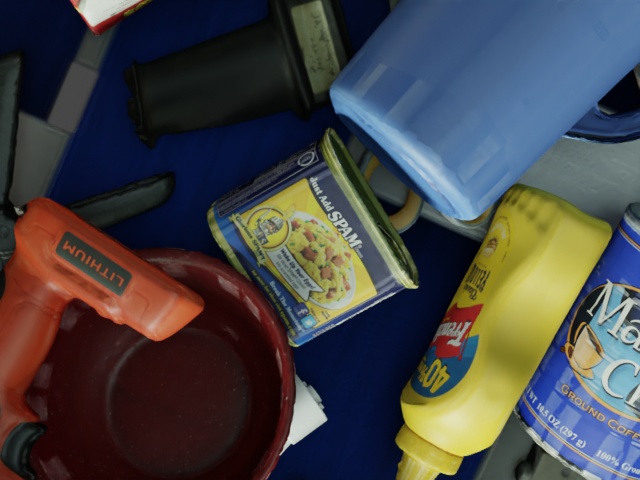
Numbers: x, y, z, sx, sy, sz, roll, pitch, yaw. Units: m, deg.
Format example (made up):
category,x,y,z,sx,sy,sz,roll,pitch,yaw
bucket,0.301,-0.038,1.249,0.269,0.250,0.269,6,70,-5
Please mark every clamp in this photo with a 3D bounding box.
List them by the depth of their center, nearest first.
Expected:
category,x,y,z,sx,sy,sz,roll,pitch,yaw
clamp,-0.166,-0.006,0.605,0.120,0.039,0.171,31,96,-7

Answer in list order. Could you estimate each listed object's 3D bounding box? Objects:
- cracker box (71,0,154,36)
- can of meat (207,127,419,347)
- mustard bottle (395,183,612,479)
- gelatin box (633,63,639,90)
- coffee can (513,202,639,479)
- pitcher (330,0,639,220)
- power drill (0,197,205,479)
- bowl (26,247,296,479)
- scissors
category,x,y,z,sx,sy,sz,roll,pitch,yaw
cracker box,-0.061,-0.173,0.504,0.164,0.214,0.072,-32,101,-3
can of meat,-0.004,0.001,0.614,0.084,0.057,0.102,-30,102,11
mustard bottle,0.097,0.063,0.628,0.058,0.096,0.192,27,94,-12
gelatin box,0.232,-0.111,0.655,0.073,0.030,0.089,-23,102,-5
coffee can,0.191,0.063,0.624,0.102,0.103,0.140,22,109,-12
pitcher,0.129,-0.123,0.578,0.243,0.145,0.149,-47,65,-1
power drill,-0.142,0.087,0.547,0.184,0.057,0.187,34,85,8
bowl,-0.088,0.089,0.604,0.162,0.055,0.162,-3,74,10
scissors,0.040,-0.090,0.635,0.096,0.016,0.202,-28,102,-4
